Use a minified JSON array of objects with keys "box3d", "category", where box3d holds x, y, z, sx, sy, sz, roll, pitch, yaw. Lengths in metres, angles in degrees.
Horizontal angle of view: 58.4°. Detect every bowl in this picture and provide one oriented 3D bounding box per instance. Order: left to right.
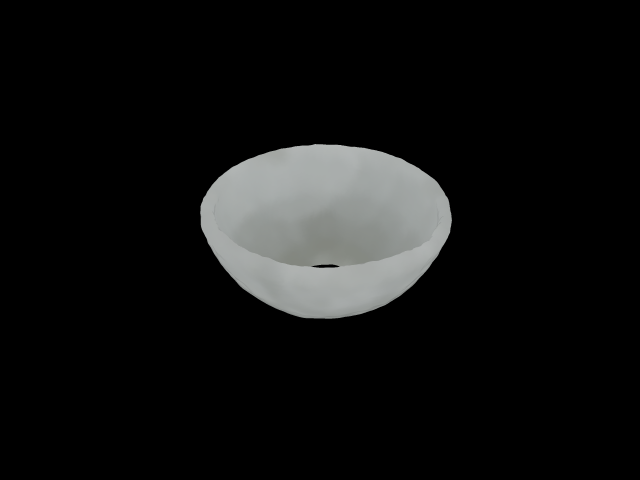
[{"box3d":[0.004,0.001,0.400,0.167,0.075,0.167,0,36,0],"category":"bowl"}]
